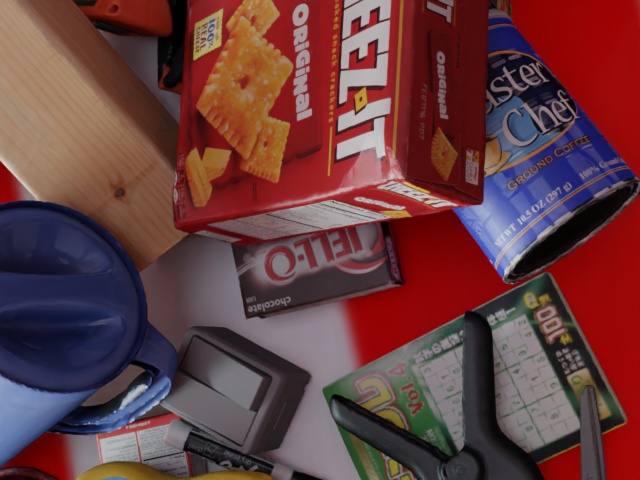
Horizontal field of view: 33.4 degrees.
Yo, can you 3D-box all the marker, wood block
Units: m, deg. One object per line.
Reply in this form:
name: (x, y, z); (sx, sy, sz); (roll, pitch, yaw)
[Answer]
marker: (-0.050, 0.156, 0.744); (0.121, 0.020, 0.020); (21, 93, 6)
wood block: (-0.169, -0.081, 0.743); (0.091, 0.090, 0.206); (-37, 104, 14)

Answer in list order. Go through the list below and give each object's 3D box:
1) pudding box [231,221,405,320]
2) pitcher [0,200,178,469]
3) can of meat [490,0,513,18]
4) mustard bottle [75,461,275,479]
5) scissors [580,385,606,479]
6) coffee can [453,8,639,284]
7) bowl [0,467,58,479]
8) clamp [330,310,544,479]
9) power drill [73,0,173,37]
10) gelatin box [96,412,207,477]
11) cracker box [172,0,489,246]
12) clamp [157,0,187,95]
pudding box: (-0.005, 0.001, 0.746); (0.114, 0.039, 0.090); (-16, 79, 20)
pitcher: (-0.218, 0.092, 0.742); (0.243, 0.144, 0.149); (-42, 75, 45)
can of meat: (0.091, -0.184, 0.702); (0.057, 0.083, 0.102); (-5, 83, 21)
mustard bottle: (-0.124, 0.201, 0.730); (0.192, 0.058, 0.096); (0, 84, 20)
scissors: (0.156, 0.200, 0.669); (0.096, 0.016, 0.202); (-20, 80, 22)
coffee can: (0.117, -0.058, 0.668); (0.103, 0.102, 0.140); (-39, 72, 14)
bowl: (-0.245, 0.256, 0.810); (0.162, 0.055, 0.162); (-3, 83, 22)
clamp: (0.097, 0.133, 0.676); (0.120, 0.039, 0.171); (-44, 75, 18)
power drill: (-0.122, -0.245, 0.777); (0.185, 0.057, 0.187); (14, 90, 54)
gelatin box: (-0.119, 0.174, 0.781); (0.073, 0.030, 0.089); (-15, 79, 19)
cracker box: (-0.002, -0.092, 0.647); (0.214, 0.072, 0.164); (-9, 73, 48)
clamp: (-0.079, -0.212, 0.788); (0.165, 0.036, 0.210); (40, 111, 45)
